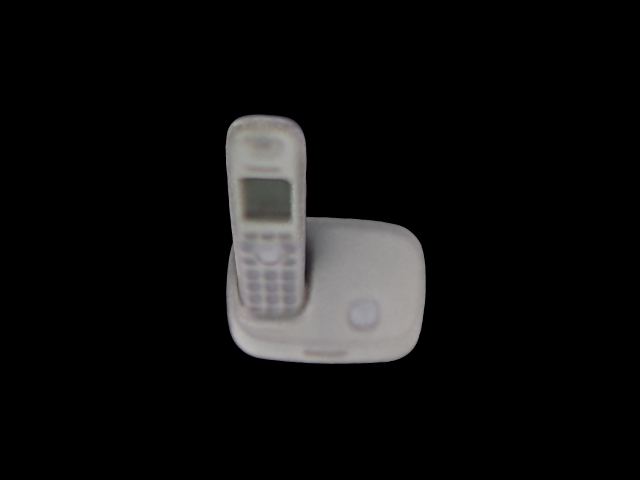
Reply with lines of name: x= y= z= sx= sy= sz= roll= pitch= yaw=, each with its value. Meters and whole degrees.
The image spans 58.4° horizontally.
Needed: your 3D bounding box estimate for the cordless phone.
cordless phone: x=0.004 y=0.001 z=0.400 sx=0.147 sy=0.185 sz=0.094 roll=0 pitch=43 yaw=0
